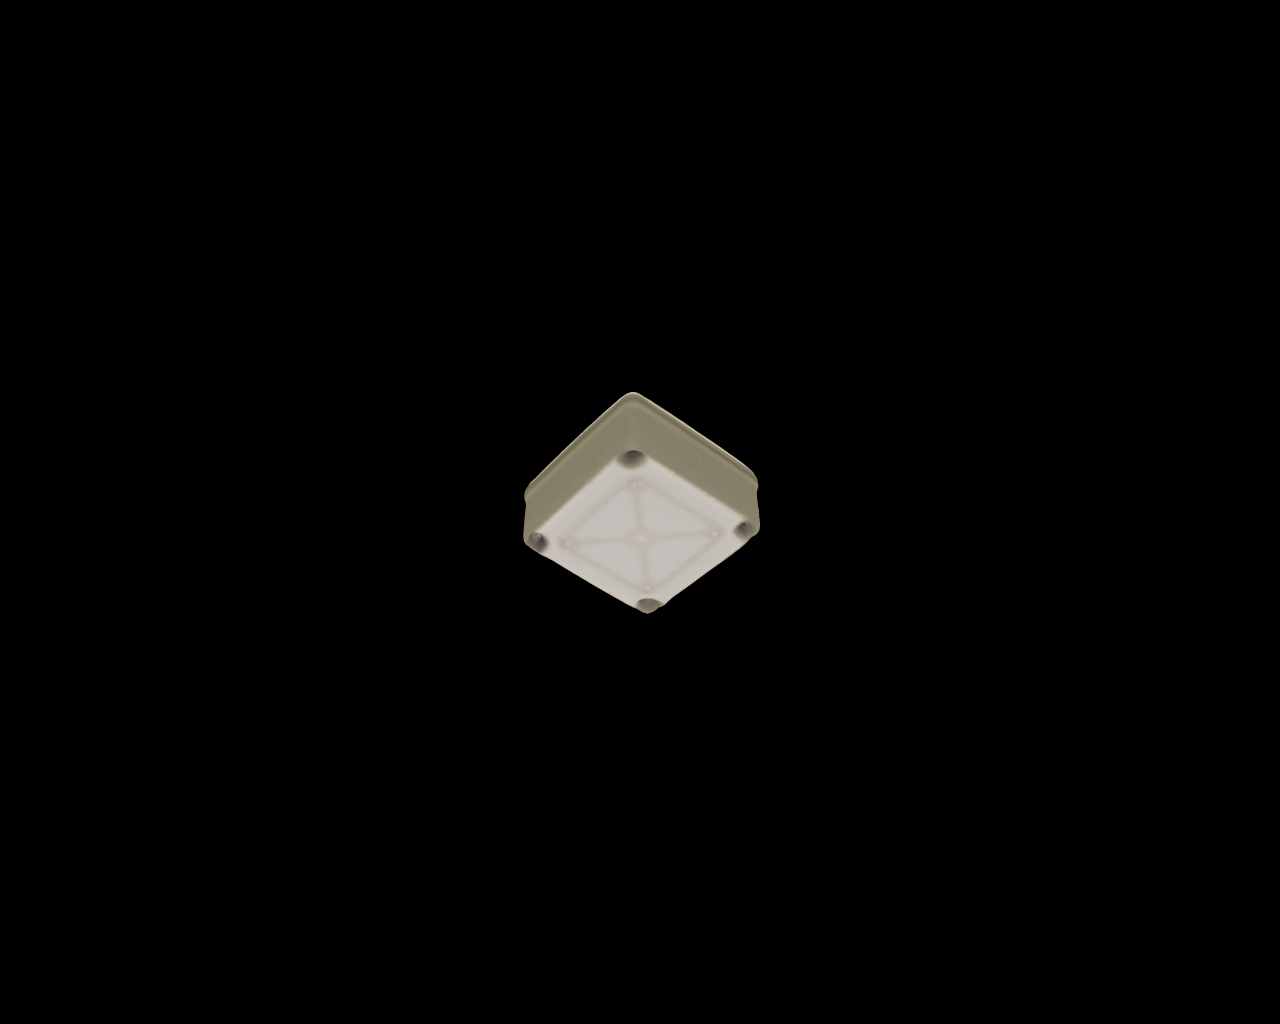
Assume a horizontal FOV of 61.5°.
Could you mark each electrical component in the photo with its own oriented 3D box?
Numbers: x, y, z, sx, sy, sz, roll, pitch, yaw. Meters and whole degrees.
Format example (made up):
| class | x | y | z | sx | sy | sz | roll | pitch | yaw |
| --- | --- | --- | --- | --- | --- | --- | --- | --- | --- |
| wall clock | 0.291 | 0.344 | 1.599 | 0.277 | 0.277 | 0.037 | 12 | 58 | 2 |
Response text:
| class | x | y | z | sx | sy | sz | roll | pitch | yaw |
| --- | --- | --- | --- | --- | --- | --- | --- | --- | --- |
| electrical component | 0.001 | -0.003 | 0.650 | 0.108 | 0.056 | 0.108 | 32 | -54 | -27 |
